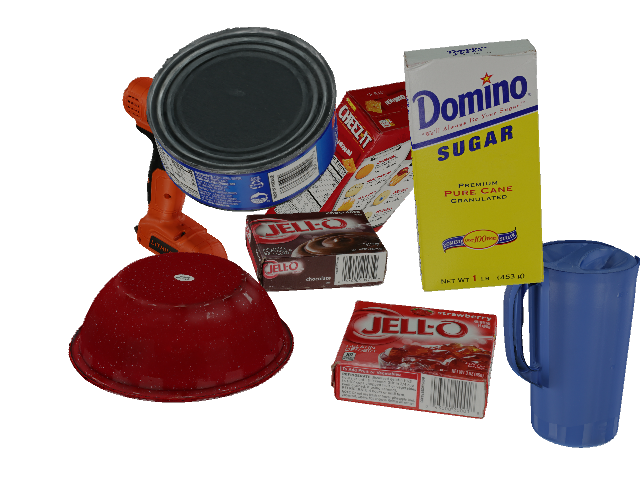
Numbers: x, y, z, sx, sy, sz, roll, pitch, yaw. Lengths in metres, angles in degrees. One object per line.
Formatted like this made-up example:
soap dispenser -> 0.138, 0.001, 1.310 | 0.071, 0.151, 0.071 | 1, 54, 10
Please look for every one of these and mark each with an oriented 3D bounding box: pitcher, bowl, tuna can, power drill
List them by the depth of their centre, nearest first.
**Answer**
tuna can -> -0.034, -0.056, 0.490 | 0.086, 0.086, 0.034 | 0, -34, 5
bowl -> -0.098, 0.051, 0.762 | 0.162, 0.055, 0.162 | 2, 23, -1
power drill -> -0.131, -0.060, 1.097 | 0.185, 0.188, 0.057 | 30, 38, 34
pitcher -> 0.309, 0.129, 1.318 | 0.149, 0.243, 0.144 | 5, 18, 20

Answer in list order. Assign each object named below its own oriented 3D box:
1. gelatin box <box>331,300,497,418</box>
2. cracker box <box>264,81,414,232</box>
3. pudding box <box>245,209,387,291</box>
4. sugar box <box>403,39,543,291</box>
gelatin box -> 0.057, 0.068, 0.631 | 0.089, 0.030, 0.073 | 6, 27, 11
cracker box -> 0.048, -0.082, 1.197 | 0.163, 0.072, 0.214 | -18, -27, -45
pudding box -> -0.006, 0.007, 0.952 | 0.113, 0.039, 0.090 | -1, 27, -13
sugar box -> 0.113, -0.053, 0.782 | 0.093, 0.176, 0.048 | -6, 23, 4
